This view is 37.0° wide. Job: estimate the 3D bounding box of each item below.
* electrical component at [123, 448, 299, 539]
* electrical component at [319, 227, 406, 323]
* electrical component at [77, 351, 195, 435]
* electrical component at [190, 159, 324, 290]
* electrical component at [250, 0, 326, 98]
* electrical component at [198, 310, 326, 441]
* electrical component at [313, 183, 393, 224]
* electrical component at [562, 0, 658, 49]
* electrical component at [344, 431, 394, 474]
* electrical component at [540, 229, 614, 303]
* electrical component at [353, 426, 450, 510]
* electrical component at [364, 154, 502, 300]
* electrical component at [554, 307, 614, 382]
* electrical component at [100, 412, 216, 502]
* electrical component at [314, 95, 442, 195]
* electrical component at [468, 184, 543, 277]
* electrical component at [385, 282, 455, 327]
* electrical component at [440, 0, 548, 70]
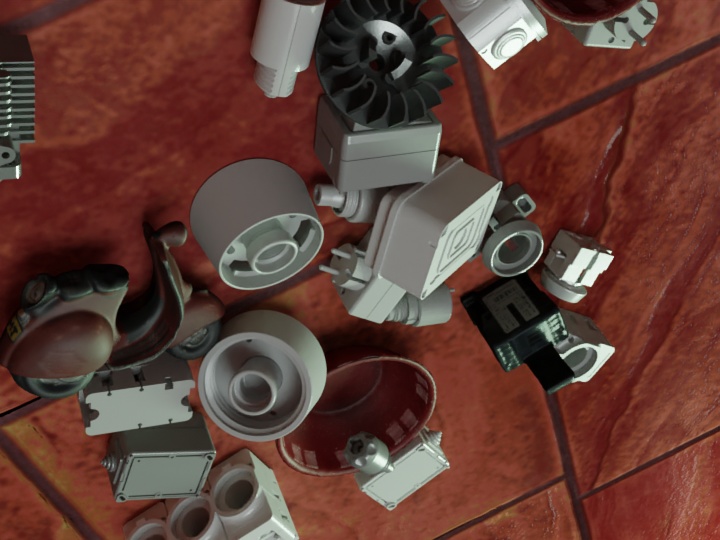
[{"bbox_3d":[-0.149,0.253,1.046,0.150,0.089,0.061,-33,135,3],"label":"electrical component"},{"bbox_3d":[0.000,0.000,0.926,0.077,0.047,0.065,19,119,-37],"label":"electrical component"},{"bbox_3d":[-0.191,0.097,0.910,0.089,0.055,0.050,-6,131,-22],"label":"electrical component"},{"bbox_3d":[-0.081,-0.033,0.861,0.099,0.064,0.099,-21,148,-14],"label":"electrical component"},{"bbox_3d":[-0.055,-0.159,0.760,0.043,0.043,0.081,-1,129,-26],"label":"electrical component"},{"bbox_3d":[-0.086,0.094,0.919,0.108,0.060,0.108,2,105,7],"label":"electrical component"},{"bbox_3d":[-0.006,-0.060,0.873,0.062,0.043,0.043,1,128,-25],"label":"electrical component"},{"bbox_3d":[0.203,-0.200,0.828,0.047,0.076,0.065,-2,129,-25],"label":"electrical component"},{"bbox_3d":[0.013,0.177,1.019,0.035,0.035,0.061,-39,138,9],"label":"electrical component"},{"bbox_3d":[0.203,-0.003,1.027,0.066,0.048,0.055,12,115,-34],"label":"electrical component"},{"bbox_3d":[0.041,0.187,1.102,0.096,0.061,0.062,-38,135,8],"label":"electrical component"},{"bbox_3d":[0.059,-0.038,0.879,0.113,0.057,0.078,-38,151,-48],"label":"electrical component"},{"bbox_3d":[0.207,0.076,1.091,0.089,0.055,0.050,17,119,-37],"label":"electrical component"},{"bbox_3d":[-0.188,0.164,0.968,0.096,0.061,0.061,4,127,-29],"label":"electrical component"},{"bbox_3d":[0.020,-0.105,0.832,0.096,0.061,0.061,-9,132,-19],"label":"electrical component"},{"bbox_3d":[0.127,-0.031,0.954,0.078,0.057,0.058,-39,135,9],"label":"electrical component"},{"bbox_3d":[0.048,0.032,0.983,0.078,0.040,0.040,-7,131,-21],"label":"electrical component"},{"bbox_3d":[0.096,-0.191,0.783,0.051,0.080,0.080,-37,135,16],"label":"electrical component"}]
